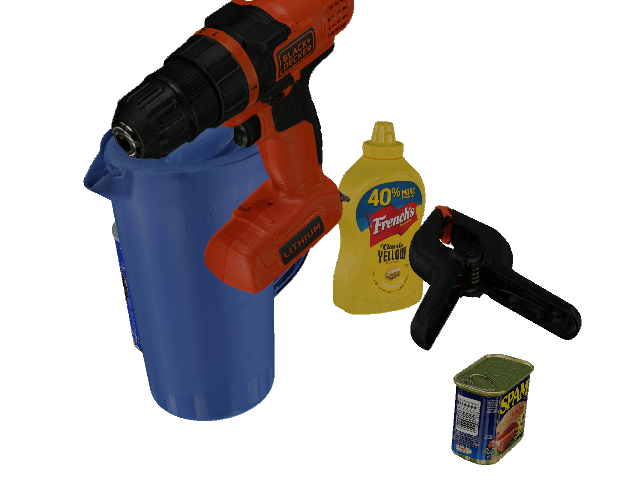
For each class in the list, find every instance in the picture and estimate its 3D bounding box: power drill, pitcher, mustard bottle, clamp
[{"bbox_3d":[-0.044,-0.056,0.664,0.057,0.188,0.184,31,55,28],"label":"power drill"},{"bbox_3d":[-0.088,0.019,0.871,0.149,0.243,0.145,5,29,13],"label":"pitcher"},{"bbox_3d":[0.061,-0.025,1.081,0.096,0.192,0.058,-7,17,-27],"label":"mustard bottle"},{"bbox_3d":[0.122,0.026,0.795,0.120,0.039,0.171,6,33,-4],"label":"clamp"}]

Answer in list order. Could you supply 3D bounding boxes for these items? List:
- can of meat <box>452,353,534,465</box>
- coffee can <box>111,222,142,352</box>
[{"bbox_3d":[0.179,0.176,1.117,0.058,0.084,0.101,13,20,32],"label":"can of meat"},{"bbox_3d":[-0.167,0.042,1.173,0.103,0.140,0.103,-5,25,2],"label":"coffee can"}]
